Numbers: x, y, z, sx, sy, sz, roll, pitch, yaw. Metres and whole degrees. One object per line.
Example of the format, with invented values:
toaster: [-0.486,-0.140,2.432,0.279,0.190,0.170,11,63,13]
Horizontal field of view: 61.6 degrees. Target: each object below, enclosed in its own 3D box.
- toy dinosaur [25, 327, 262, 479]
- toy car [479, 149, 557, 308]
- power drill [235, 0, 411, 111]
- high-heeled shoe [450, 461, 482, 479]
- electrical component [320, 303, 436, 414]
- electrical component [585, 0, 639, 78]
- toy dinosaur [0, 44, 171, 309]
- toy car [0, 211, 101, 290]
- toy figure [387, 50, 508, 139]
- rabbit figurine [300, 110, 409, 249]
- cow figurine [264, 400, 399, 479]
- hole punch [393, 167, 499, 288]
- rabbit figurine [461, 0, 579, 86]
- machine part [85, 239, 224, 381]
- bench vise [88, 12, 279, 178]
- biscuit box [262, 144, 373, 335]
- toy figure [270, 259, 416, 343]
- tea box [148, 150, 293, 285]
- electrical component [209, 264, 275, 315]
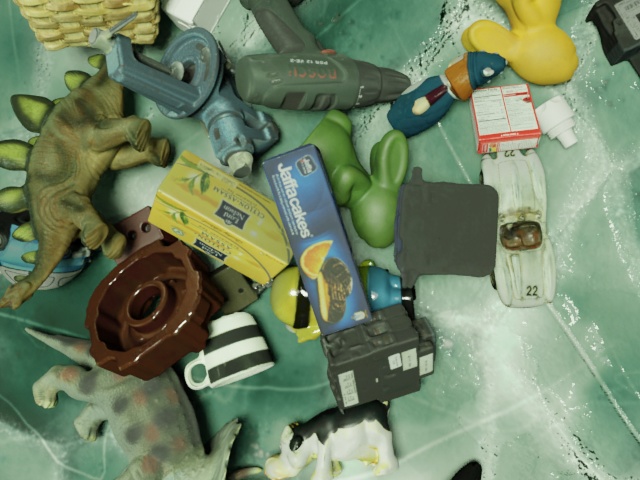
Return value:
toy dinosaur: [-0.229,0.220,0.693,0.192,0.131,0.405,-34,73,-13]
toy car: [0.244,-0.017,0.664,0.074,0.056,0.201,-6,85,8]
power drill: [-0.012,-0.256,0.697,0.232,0.086,0.207,-14,78,-24]
high-heeled shoe: [0.090,0.360,0.665,0.145,0.086,0.249,21,68,40]
electrical component: [0.073,0.140,0.639,0.134,0.114,0.058,-15,45,-7]
electrical component: [0.394,-0.251,0.666,0.075,0.047,0.119,-23,80,7]
toy dinosaur: [-0.307,-0.131,0.699,0.199,0.105,0.471,14,64,5]
toy car: [-0.385,0.016,0.745,0.162,0.109,0.102,12,112,-1]
toy figure: [0.156,-0.186,0.671,0.154,0.064,0.057,-34,119,26]
rabbit figurine: [0.043,-0.070,0.689,0.170,0.121,0.159,41,85,-8]
cow figurine: [0.009,0.248,0.672,0.167,0.068,0.098,-9,78,5]
hole punch: [0.147,-0.013,0.654,0.116,0.092,0.142,4,92,2]
rabbit figurine: [0.259,-0.272,0.659,0.162,0.122,0.173,-15,102,10]
machine part: [-0.208,0.084,0.668,0.179,0.056,0.179,-14,52,18]
bench vise: [-0.166,-0.179,0.662,0.129,0.240,0.223,-24,67,32]
biscuit box: [-0.001,-0.002,0.592,0.063,0.059,0.202,-18,98,4]
toy figure: [0.028,0.068,0.675,0.180,0.082,0.089,-5,112,11]
tea box: [-0.113,-0.022,0.651,0.169,0.098,0.068,29,61,-10]
electrical component: [-0.120,0.054,0.723,0.102,0.045,0.078,-37,109,7]
